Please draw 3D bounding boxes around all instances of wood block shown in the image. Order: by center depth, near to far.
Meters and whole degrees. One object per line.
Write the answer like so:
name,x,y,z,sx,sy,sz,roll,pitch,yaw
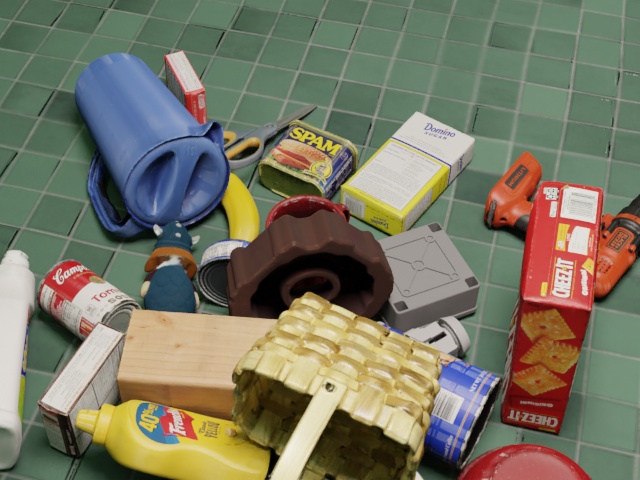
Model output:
wood block,-0.098,0.140,1.116,0.206,0.091,0.090,4,49,2

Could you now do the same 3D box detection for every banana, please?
banana,-0.118,-0.046,1.313,0.069,0.037,0.198,-16,51,-11

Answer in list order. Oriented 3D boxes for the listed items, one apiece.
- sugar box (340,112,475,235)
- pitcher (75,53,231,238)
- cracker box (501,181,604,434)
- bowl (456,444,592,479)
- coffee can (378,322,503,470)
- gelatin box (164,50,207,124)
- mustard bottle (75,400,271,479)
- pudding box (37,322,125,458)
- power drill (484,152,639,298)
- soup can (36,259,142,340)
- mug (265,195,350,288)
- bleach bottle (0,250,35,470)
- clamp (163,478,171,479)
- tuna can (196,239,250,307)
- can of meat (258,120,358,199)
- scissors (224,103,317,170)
sugar box,0.112,-0.084,1.345,0.093,0.048,0.176,29,51,23
pitcher,-0.225,-0.124,1.321,0.149,0.145,0.243,-17,43,-22
cracker box,0.236,0.071,1.100,0.072,0.214,0.164,10,49,10
bowl,0.209,0.258,1.042,0.162,0.055,0.162,0,49,0
coffee can,0.102,0.158,1.095,0.140,0.103,0.102,24,53,18
gelatin box,-0.177,-0.196,1.417,0.030,0.073,0.089,-18,52,-17
mustard bottle,-0.145,0.199,1.050,0.191,0.058,0.096,15,17,-4
pudding box,-0.240,0.155,1.101,0.039,0.090,0.113,19,51,14
power drill,0.310,-0.033,1.295,0.188,0.057,0.184,30,55,23
soup can,-0.255,0.074,1.180,0.102,0.068,0.068,30,55,29
mug,-0.008,0.002,1.243,0.093,0.081,0.117,34,57,25
bleach bottle,-0.337,0.110,1.130,0.068,0.103,0.251,5,49,-11
clamp,-0.205,0.272,1.034,0.171,0.039,0.120,10,44,7
tuna can,-0.095,0.038,1.208,0.086,0.086,0.033,6,47,4
can of meat,-0.016,-0.093,1.344,0.102,0.057,0.083,25,55,19
scissors,-0.086,-0.145,1.395,0.096,0.016,0.201,13,35,20
